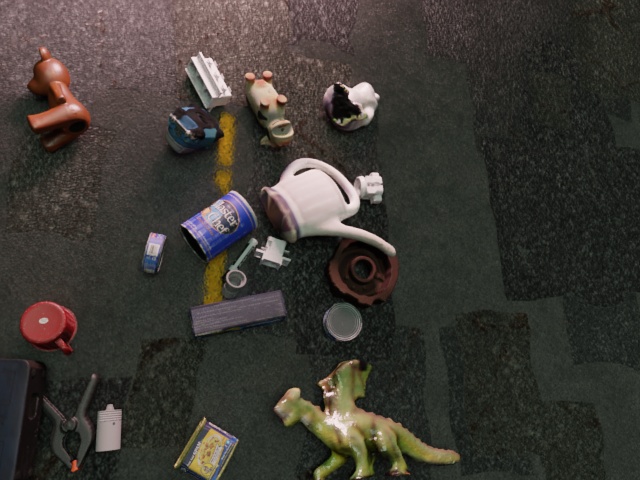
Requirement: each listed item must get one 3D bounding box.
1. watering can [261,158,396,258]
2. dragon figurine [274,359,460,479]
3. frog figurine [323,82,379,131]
[{"bbox_3d":[0.004,-0.060,1.198,0.226,0.101,0.353,-24,59,-22],"label":"watering can"},{"bbox_3d":[0.096,0.372,1.091,0.410,0.120,0.247,3,62,-23],"label":"dragon figurine"},{"bbox_3d":[0.085,-0.362,1.370,0.138,0.120,0.162,32,30,6],"label":"frog figurine"}]
